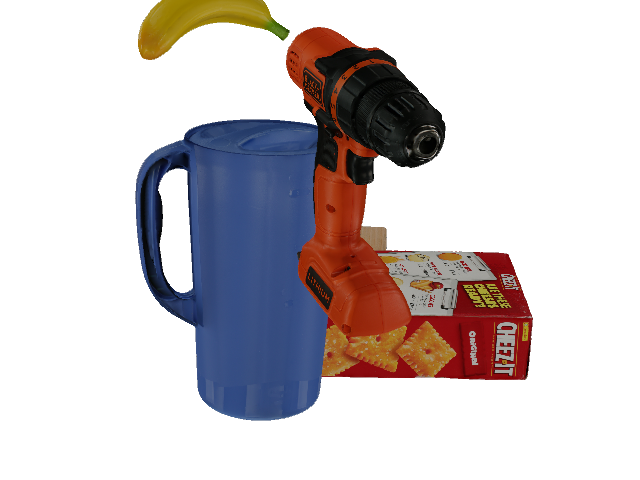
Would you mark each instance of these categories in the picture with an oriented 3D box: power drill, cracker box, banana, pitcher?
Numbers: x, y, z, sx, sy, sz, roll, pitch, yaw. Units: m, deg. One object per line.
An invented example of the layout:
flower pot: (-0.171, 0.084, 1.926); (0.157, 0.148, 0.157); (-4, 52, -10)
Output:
power drill: (0.028, -0.034, 0.709); (0.057, 0.188, 0.185); (-9, 29, -18)
cracker box: (0.079, 0.068, 1.007); (0.213, 0.072, 0.164); (1, 20, 2)
banana: (-0.109, -0.212, 1.011); (0.070, 0.037, 0.197); (46, 39, 19)
pitcher: (-0.059, 0.024, 0.899); (0.149, 0.243, 0.144); (11, 19, 24)

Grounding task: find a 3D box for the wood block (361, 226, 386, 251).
wood block: (0.052, 0.055, 1.647); (0.091, 0.090, 0.206); (4, 23, 4)
